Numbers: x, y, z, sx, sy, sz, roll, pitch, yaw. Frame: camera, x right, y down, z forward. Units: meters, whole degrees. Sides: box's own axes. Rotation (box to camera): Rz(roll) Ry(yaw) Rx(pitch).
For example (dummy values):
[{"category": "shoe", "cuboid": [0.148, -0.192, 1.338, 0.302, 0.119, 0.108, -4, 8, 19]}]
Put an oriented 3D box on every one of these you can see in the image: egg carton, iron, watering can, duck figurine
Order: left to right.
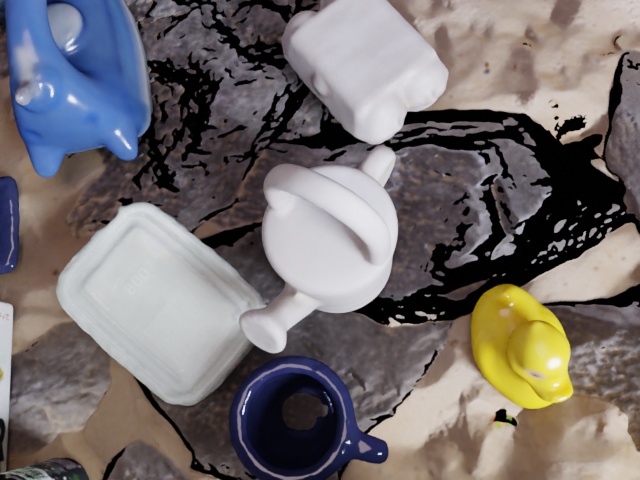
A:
[{"category": "iron", "cuboid": [-0.239, -0.197, 0.518, 0.118, 0.141, 0.258, -12, 76, 1]}, {"category": "watering can", "cuboid": [0.006, 0.003, 0.427, 0.101, 0.194, 0.173, 10, 78, 7]}, {"category": "egg carton", "cuboid": [0.038, -0.164, 0.528, 0.107, 0.069, 0.150, -40, 77, -5]}, {"category": "duck figurine", "cuboid": [0.165, 0.082, 0.453, 0.077, 0.086, 0.104, -20, 76, -1]}]

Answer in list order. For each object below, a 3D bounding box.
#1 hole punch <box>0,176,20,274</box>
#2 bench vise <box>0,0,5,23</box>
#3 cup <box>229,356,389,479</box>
[{"category": "hole punch", "cuboid": [-0.337, -0.015, 0.509, 0.101, 0.091, 0.108, -9, 76, 2]}, {"category": "bench vise", "cuboid": [-0.352, -0.338, 0.518, 0.121, 0.220, 0.207, -28, 76, -2]}, {"category": "cup", "cuboid": [-0.004, 0.142, 0.447, 0.117, 0.095, 0.092, 17, 79, 8]}]
